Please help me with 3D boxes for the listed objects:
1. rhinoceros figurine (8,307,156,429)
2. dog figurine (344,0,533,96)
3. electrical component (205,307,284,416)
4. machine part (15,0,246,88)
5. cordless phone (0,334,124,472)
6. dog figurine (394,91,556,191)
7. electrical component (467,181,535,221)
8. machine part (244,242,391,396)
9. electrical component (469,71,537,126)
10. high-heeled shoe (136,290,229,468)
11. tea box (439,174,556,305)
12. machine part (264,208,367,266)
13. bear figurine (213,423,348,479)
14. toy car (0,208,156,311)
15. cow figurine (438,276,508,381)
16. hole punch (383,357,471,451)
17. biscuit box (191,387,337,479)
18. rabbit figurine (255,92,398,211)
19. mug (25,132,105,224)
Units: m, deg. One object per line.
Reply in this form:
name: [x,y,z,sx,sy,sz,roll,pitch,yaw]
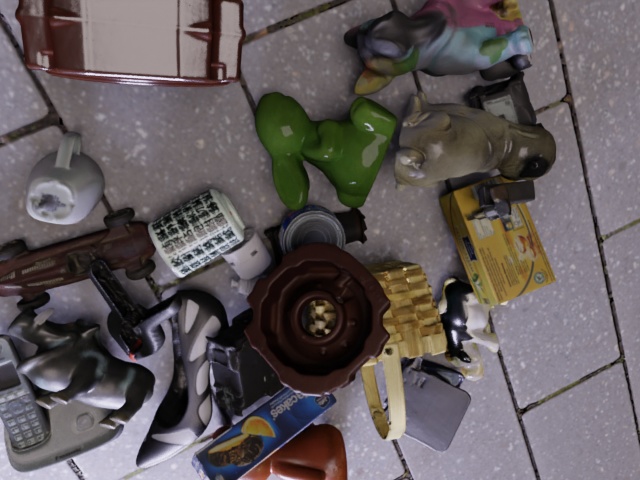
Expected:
rhinoceros figurine: [-0.292,0.154,0.660,0.190,0.073,0.112,35,53,-17]
dog figurine: [0.145,-0.246,0.677,0.219,0.191,0.108,-10,91,21]
electrical component: [-0.085,0.155,0.734,0.134,0.058,0.114,-31,124,-44]
machine part: [-0.183,-0.208,0.550,0.201,0.202,0.087,0,109,-15]
cordless phone: [-0.348,0.191,0.696,0.147,0.089,0.184,-19,106,-8]
dog figurine: [0.197,-0.109,0.665,0.191,0.172,0.121,14,131,14]
electrical component: [0.232,-0.048,0.689,0.078,0.102,0.045,-4,89,2]
machine part: [0.000,0.094,0.652,0.179,0.056,0.179,-2,79,11]
electrical component: [0.260,-0.163,0.744,0.075,0.048,0.119,-16,113,33]
high-heeled shoe: [-0.205,0.188,0.727,0.145,0.086,0.248,43,82,-28]
tea box: [0.251,-0.002,0.767,0.098,0.068,0.169,-19,88,-7]
machine part: [-0.002,-0.002,0.750,0.139,0.039,0.084,-20,102,-6]
bear figurine: [-0.060,0.338,0.795,0.196,0.120,0.131,-5,112,-11]
toy car: [-0.307,0.026,0.672,0.202,0.053,0.089,-17,113,-10]
cow figurine: [0.225,0.140,0.834,0.098,0.068,0.167,5,102,-10]
hole punch: [0.168,0.252,0.855,0.116,0.092,0.142,25,103,9]
biscuit box: [-0.073,0.260,0.736,0.203,0.062,0.059,-30,71,-30]
rabbit figurine: [-0.006,-0.121,0.689,0.170,0.121,0.159,21,107,-1]
mug: [-0.292,-0.066,0.616,0.081,0.107,0.109,17,104,-20]
